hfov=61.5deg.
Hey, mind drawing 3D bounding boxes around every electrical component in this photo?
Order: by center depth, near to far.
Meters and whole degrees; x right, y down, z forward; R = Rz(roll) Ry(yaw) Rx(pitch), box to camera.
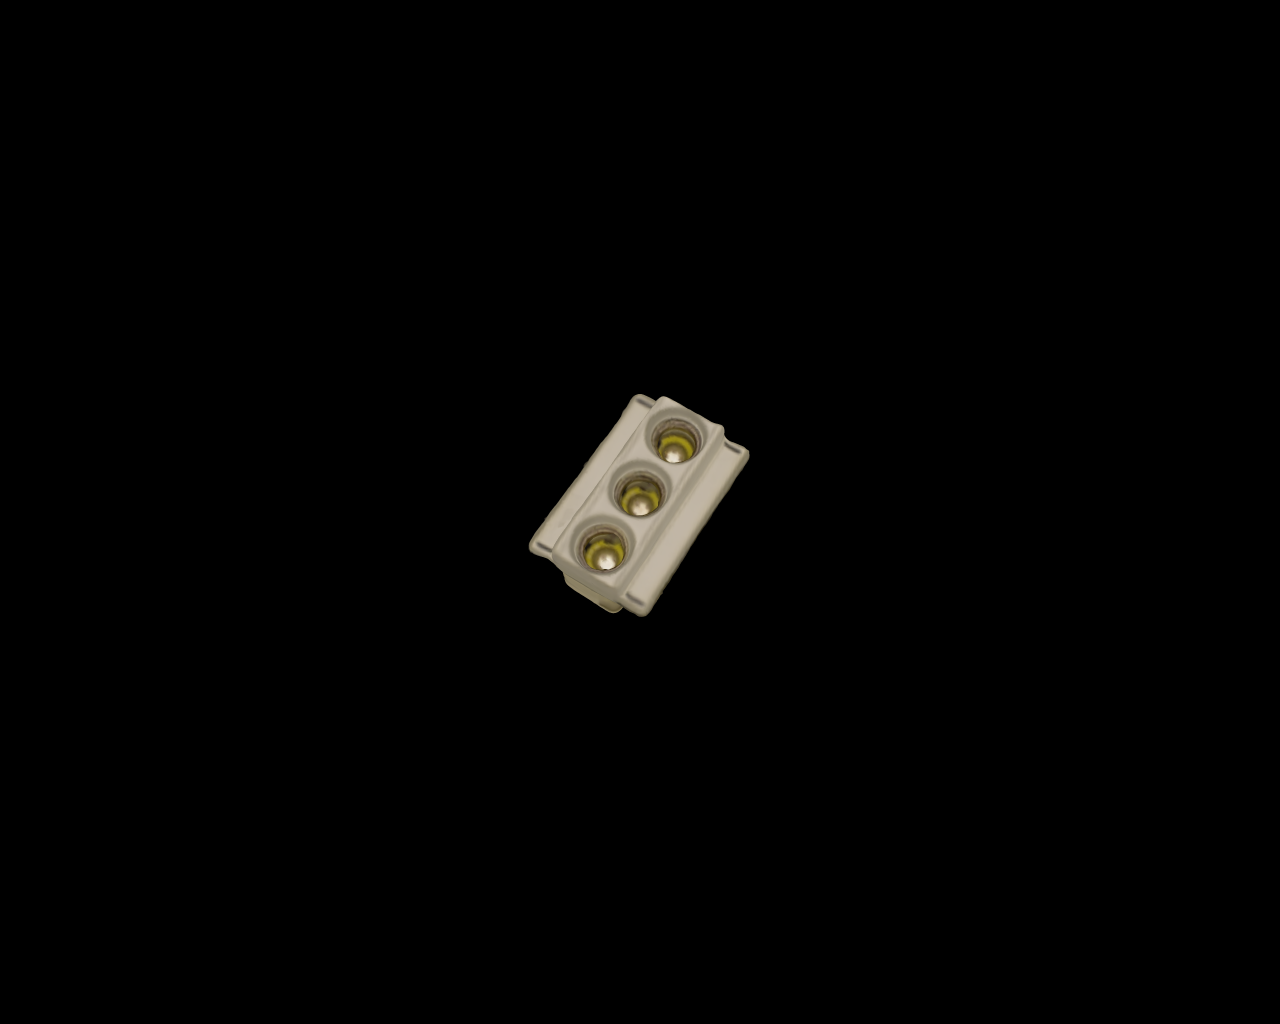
[{"bbox_3d":[0.001,-0.003,0.650,0.079,0.121,0.063,30,-19,12],"label":"electrical component"}]
